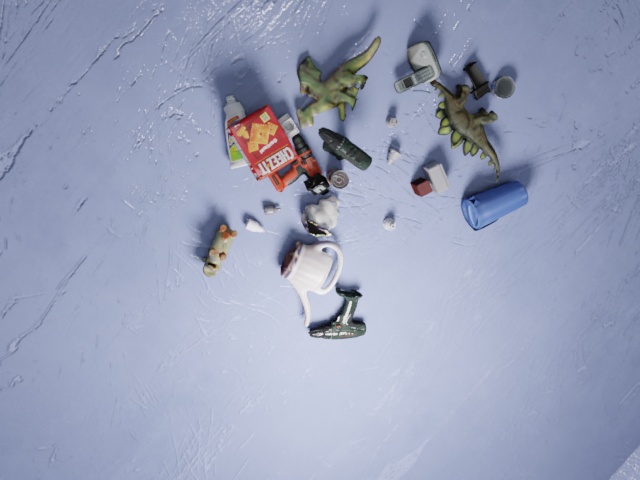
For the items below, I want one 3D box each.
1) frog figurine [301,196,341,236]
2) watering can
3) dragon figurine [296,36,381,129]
[{"bbox_3d":[0.006,-0.098,1.953,0.137,0.120,0.163,24,60,-6],"label":"frog figurine"},{"bbox_3d":[-0.052,0.148,1.969,0.223,0.105,0.346,26,94,-13],"label":"watering can"},{"bbox_3d":[0.037,-0.581,1.859,0.242,0.123,0.409,23,95,-5],"label":"dragon figurine"}]
